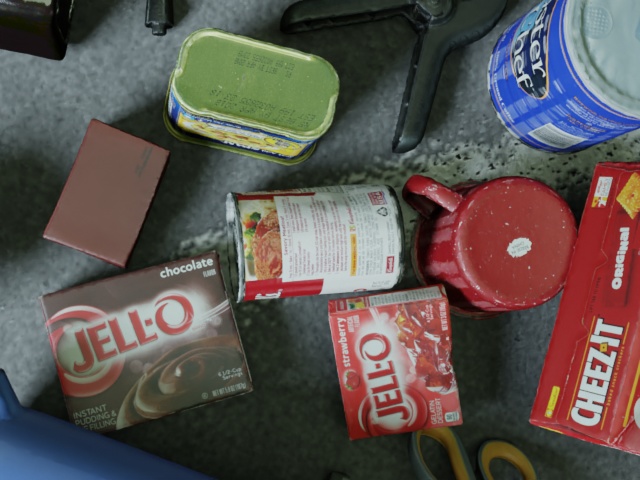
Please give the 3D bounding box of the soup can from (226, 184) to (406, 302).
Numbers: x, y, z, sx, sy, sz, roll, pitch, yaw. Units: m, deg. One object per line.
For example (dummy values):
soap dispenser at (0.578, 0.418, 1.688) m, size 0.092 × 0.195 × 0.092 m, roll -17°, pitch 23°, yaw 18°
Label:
soup can at (-0.004, 0.001, 0.662) m, size 0.102 × 0.068 × 0.068 m, roll -4°, pitch 87°, yaw -10°

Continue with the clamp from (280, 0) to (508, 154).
clamp at (0.059, -0.155, 0.699) m, size 0.120 × 0.039 × 0.171 m, roll 40°, pitch 76°, yaw -11°

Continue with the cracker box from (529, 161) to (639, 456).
cracker box at (0.245, 0.062, 0.660) m, size 0.213 × 0.072 × 0.164 m, roll 20°, pitch 83°, yaw -33°

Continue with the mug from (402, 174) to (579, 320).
mug at (0.103, -0.003, 0.673) m, size 0.117 × 0.081 × 0.093 m, roll 39°, pitch 81°, yaw -5°

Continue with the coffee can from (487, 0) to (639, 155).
coffee can at (0.175, -0.114, 0.663) m, size 0.102 × 0.140 × 0.103 m, roll 1°, pitch 86°, yaw -10°

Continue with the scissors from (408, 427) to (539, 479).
scissors at (0.115, 0.183, 0.632) m, size 0.096 × 0.202 × 0.016 m, roll 3°, pitch 127°, yaw -29°

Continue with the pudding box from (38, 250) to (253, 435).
pudding box at (-0.106, 0.064, 0.655) m, size 0.113 × 0.039 × 0.090 m, roll -15°, pitch 89°, yaw -10°

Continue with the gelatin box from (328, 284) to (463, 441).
gelatin box at (0.047, 0.077, 0.664) m, size 0.073 × 0.030 × 0.089 m, roll -8°, pitch 108°, yaw 2°

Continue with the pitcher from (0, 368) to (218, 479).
pitcher at (-0.107, 0.185, 0.576) m, size 0.243 × 0.149 × 0.145 m, roll 17°, pitch 52°, yaw 7°

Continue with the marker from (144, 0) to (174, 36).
marker at (-0.103, -0.191, 0.684) m, size 0.020 × 0.020 × 0.121 m, roll 0°, pitch 86°, yaw -10°

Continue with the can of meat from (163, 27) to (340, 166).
can of meat at (-0.043, -0.087, 0.654) m, size 0.102 × 0.084 × 0.057 m, roll 13°, pitch 84°, yaw -8°

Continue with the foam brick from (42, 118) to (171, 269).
foam brick at (-0.129, -0.026, 0.652) m, size 0.053 × 0.051 × 0.078 m, roll 22°, pitch 83°, yaw -8°
